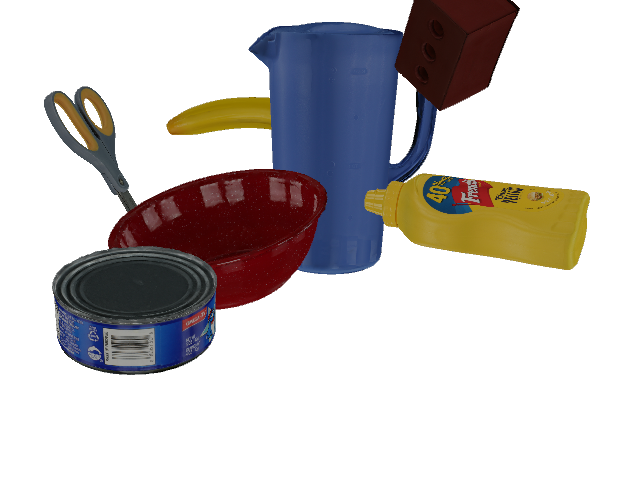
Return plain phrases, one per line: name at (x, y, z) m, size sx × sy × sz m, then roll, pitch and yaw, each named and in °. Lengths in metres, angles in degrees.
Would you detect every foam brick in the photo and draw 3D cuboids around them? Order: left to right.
foam brick at (0.093, -0.139, 0.739) m, size 0.051 × 0.053 × 0.078 m, roll -31°, pitch -25°, yaw -27°

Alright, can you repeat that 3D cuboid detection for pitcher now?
pitcher at (0.022, -0.095, 1.068) m, size 0.149 × 0.243 × 0.144 m, roll 11°, pitch 18°, yaw 33°

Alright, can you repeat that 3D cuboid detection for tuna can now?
tuna can at (-0.098, 0.036, 0.567) m, size 0.086 × 0.034 × 0.086 m, roll 2°, pitch 25°, yaw -1°

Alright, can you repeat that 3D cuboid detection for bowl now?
bowl at (-0.069, 0.004, 0.781) m, size 0.162 × 0.055 × 0.162 m, roll -10°, pitch 26°, yaw 5°

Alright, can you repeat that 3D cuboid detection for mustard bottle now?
mustard bottle at (0.131, -0.022, 0.928) m, size 0.192 × 0.058 × 0.096 m, roll 9°, pitch 29°, yaw 19°

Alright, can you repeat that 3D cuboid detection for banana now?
banana at (-0.081, -0.141, 1.251) m, size 0.198 × 0.037 × 0.069 m, roll 8°, pitch 41°, yaw 18°

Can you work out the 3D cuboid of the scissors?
scissors at (-0.201, -0.072, 1.064) m, size 0.016 × 0.201 × 0.096 m, roll -24°, pitch 27°, yaw 25°
